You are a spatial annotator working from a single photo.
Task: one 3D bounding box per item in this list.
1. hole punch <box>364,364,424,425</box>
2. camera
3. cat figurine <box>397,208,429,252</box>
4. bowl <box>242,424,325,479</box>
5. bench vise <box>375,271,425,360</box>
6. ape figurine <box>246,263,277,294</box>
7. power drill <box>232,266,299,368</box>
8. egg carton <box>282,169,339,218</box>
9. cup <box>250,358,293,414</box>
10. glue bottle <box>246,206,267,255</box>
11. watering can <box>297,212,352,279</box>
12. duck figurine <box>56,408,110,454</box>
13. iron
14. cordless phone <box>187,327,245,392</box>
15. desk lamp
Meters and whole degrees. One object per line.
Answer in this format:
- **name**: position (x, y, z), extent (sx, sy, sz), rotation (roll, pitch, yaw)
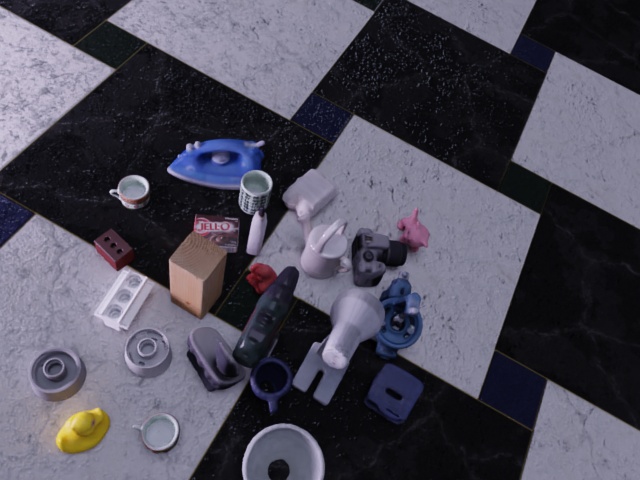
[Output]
- **hole punch**: position (0.168, 0.351, 1.302), extent (0.108, 0.091, 0.101), rotation (30, 57, 5)
- **camera**: position (0.157, 0.041, 1.478), extent (0.137, 0.101, 0.143), rotation (6, 59, -11)
- **cat figurine**: position (0.254, -0.025, 1.532), extent (0.067, 0.117, 0.128), rotation (9, 58, -8)
- **bowl**: position (-0.078, 0.470, 1.177), extent (0.167, 0.074, 0.167), rotation (7, 59, -11)
- **bench vise**: position (0.182, 0.154, 1.346), extent (0.122, 0.219, 0.207), rotation (1, 60, -14)
- **ape figurine**: position (-0.137, 0.086, 1.380), extent (0.076, 0.092, 0.078), rotation (7, 58, -10)
- **power drill**: position (-0.121, 0.186, 1.255), extent (0.075, 0.208, 0.230), rotation (26, 57, 2)
- **egg carton**: position (-0.025, -0.124, 1.548), extent (0.107, 0.069, 0.150), rotation (40, 58, 10)
- **cup**: position (-0.109, 0.326, 1.243), extent (0.092, 0.095, 0.117), rotation (-1, 60, -15)
- **glue bottle**: position (-0.150, -0.034, 1.400), extent (0.037, 0.173, 0.078), rotation (10, 58, -8)
- **watering can**: position (0.011, 0.006, 1.405), extent (0.173, 0.194, 0.101), rotation (26, 57, 2)
- **duck figurine**: position (-0.469, 0.370, 1.129), extent (0.105, 0.086, 0.077), rotation (-32, 72, -28)
- **iron**: position (-0.266, -0.217, 1.498), extent (0.259, 0.141, 0.118), rotation (-1, 60, -15)
- **cordless phone**: position (-0.218, 0.234, 1.216), extent (0.094, 0.185, 0.147), rotation (-32, 72, -28)
- **desk lamp**: position (0.044, 0.234, 1.267), extent (0.118, 0.213, 0.203), rotation (29, 57, 4)
